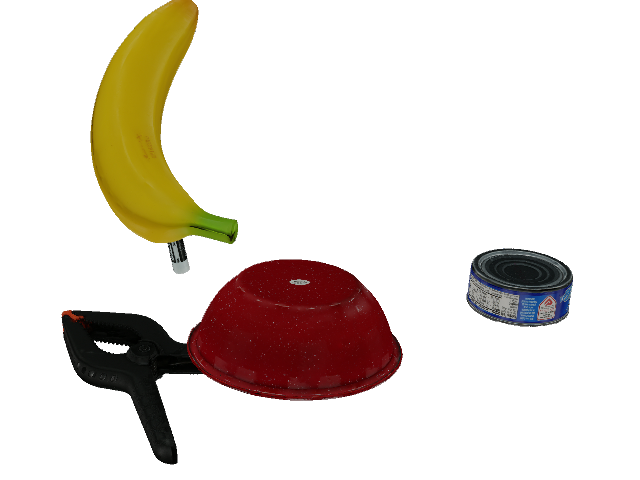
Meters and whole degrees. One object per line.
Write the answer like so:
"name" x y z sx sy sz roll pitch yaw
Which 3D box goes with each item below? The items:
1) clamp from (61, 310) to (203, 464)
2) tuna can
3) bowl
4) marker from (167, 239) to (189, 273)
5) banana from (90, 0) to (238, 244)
"clamp" -0.150 0.110 0.979 0.210 0.036 0.164 27 39 32
"tuna can" 0.166 0.038 0.890 0.086 0.034 0.086 3 23 -1
"bowl" -0.017 0.056 0.789 0.162 0.055 0.162 3 21 -1
"marker" -0.168 -0.017 1.198 0.020 0.121 0.020 -7 31 4
"banana" -0.092 -0.065 0.587 0.069 0.198 0.037 -4 -40 -11
